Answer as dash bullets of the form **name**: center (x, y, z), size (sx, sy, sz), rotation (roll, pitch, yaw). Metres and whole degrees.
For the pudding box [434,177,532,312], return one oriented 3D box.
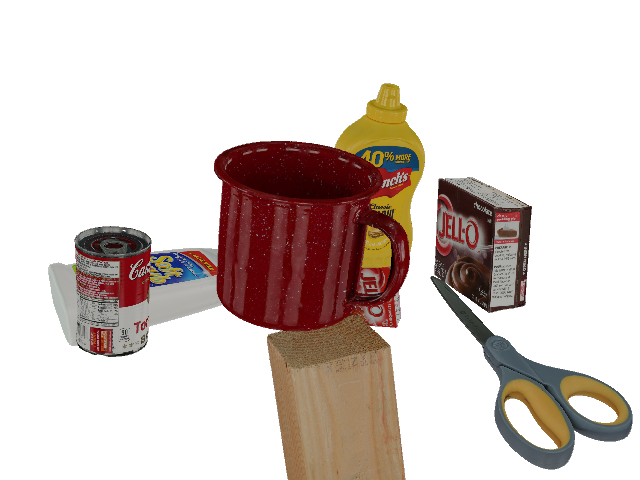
- **pudding box**: center (0.135, 0.001, 0.906), size (0.039, 0.090, 0.114), rotation (-6, 17, -19)

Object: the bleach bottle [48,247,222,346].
- **bleach bottle**: center (-0.172, 0.047, 1.210), size (0.250, 0.068, 0.103), rotation (-13, 36, -19)

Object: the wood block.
- **wood block**: center (0.018, 0.183, 0.951), size (0.090, 0.206, 0.091), rotation (-12, 18, -15)

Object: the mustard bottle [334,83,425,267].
- **mustard bottle**: center (0.058, -0.068, 1.101), size (0.096, 0.192, 0.058), rotation (1, 25, -16)

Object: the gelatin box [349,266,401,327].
- **gelatin box**: center (0.058, 0.062, 1.307), size (0.073, 0.089, 0.030), rotation (3, 29, 18)

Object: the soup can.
- **soup can**: center (-0.189, 0.047, 0.971), size (0.068, 0.102, 0.068), rotation (4, 21, -2)

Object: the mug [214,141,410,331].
- **mug**: center (-0.005, 0.001, 0.593), size (0.117, 0.081, 0.093), rotation (16, 26, 21)

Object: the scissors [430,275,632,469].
- **scissors**: center (0.142, 0.080, 0.726), size (0.096, 0.016, 0.202), rotation (-1, 32, -8)
